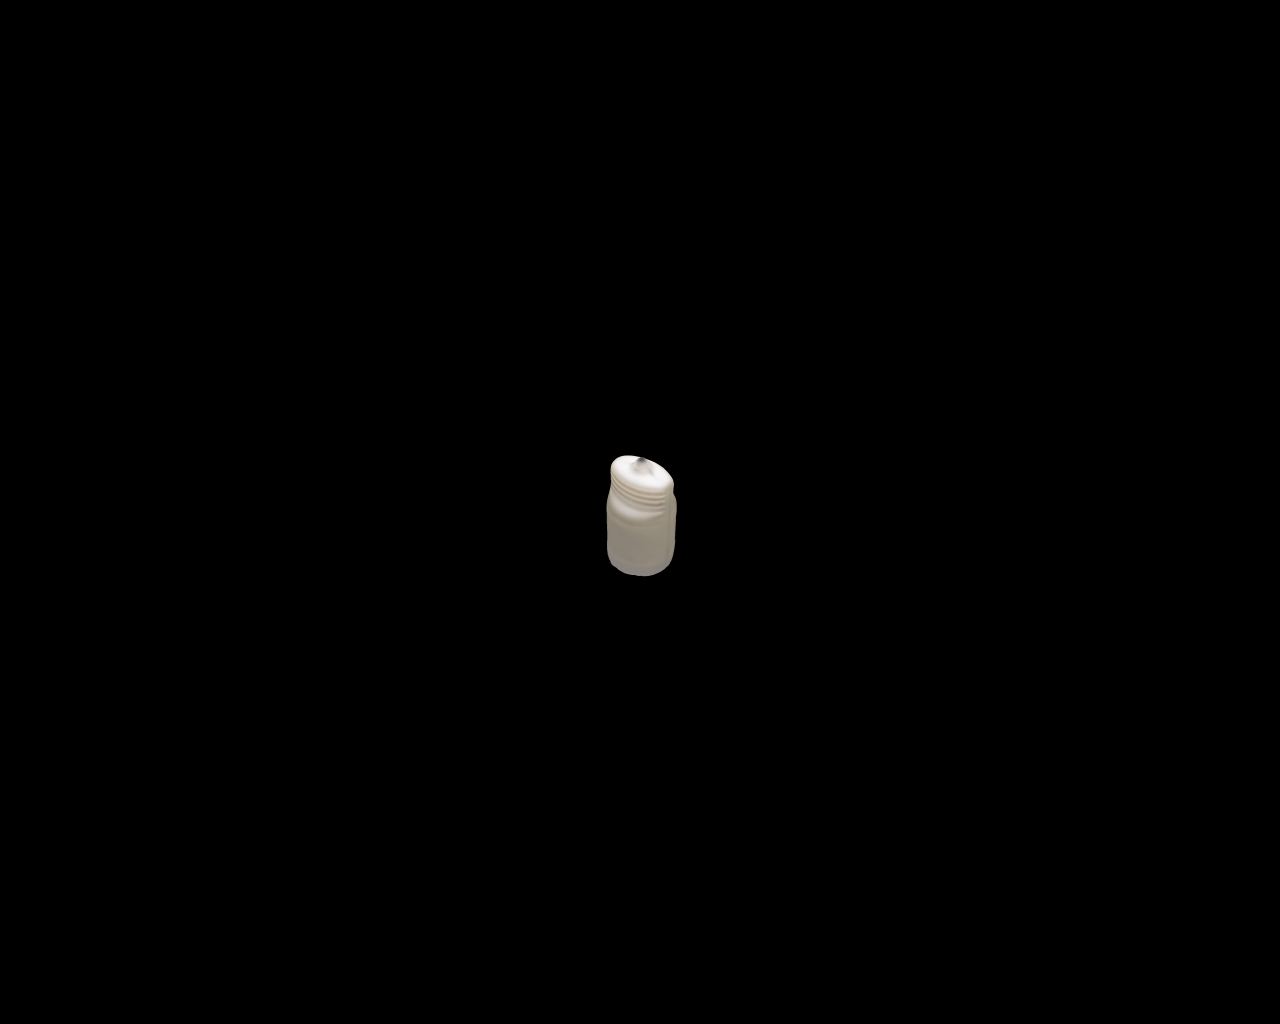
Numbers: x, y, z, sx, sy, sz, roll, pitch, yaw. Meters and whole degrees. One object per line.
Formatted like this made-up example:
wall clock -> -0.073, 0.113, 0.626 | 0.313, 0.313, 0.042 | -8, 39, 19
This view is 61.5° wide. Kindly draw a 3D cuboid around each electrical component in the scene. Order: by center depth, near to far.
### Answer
electrical component -> 0.001, -0.003, 0.650 | 0.043, 0.080, 0.043 | 0, 43, 0
